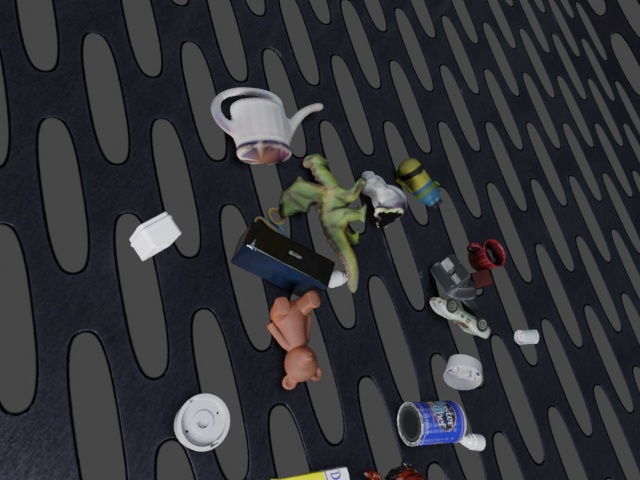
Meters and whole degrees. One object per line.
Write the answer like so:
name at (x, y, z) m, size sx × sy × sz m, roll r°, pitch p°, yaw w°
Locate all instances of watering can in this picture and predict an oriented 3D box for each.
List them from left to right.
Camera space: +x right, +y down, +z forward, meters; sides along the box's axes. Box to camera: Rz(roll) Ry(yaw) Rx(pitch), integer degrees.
watering can at (-0.125, -0.314, 1.413) m, size 0.348 × 0.102 × 0.227 m, roll -1°, pitch 70°, yaw -29°

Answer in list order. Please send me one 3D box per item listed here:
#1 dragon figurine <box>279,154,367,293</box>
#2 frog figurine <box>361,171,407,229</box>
dragon figurine at (0.004, -0.070, 1.396) m, size 0.242 × 0.119 × 0.419 m, roll 11°, pitch 59°, yaw -10°
frog figurine at (0.187, -0.134, 1.509) m, size 0.135 × 0.122 × 0.163 m, roll 36°, pitch 38°, yaw -53°
